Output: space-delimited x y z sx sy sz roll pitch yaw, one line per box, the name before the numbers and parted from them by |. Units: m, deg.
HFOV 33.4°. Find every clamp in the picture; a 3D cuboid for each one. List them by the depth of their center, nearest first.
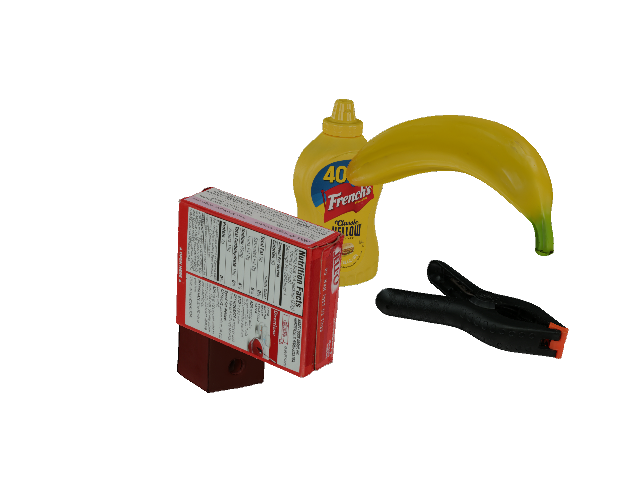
clamp | 0.148 0.062 0.992 0.172 0.039 0.120 19 30 18

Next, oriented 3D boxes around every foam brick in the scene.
foam brick | -0.076 0.070 0.826 0.052 0.078 0.051 -6 14 -34

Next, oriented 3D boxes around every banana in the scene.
banana | 0.085 -0.050 0.700 0.037 0.069 0.198 26 0 -38

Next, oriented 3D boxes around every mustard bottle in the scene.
mustard bottle | 0.018 -0.049 1.096 0.096 0.192 0.058 -5 20 -25

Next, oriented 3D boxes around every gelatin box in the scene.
gelatin box | -0.032 0.020 0.547 0.089 0.073 0.030 19 28 30
